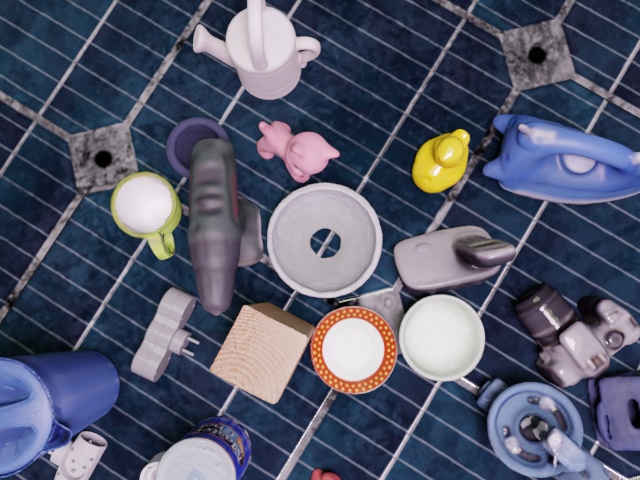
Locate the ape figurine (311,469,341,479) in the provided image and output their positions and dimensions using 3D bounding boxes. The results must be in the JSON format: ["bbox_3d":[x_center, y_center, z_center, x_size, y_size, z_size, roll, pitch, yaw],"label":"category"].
[{"bbox_3d":[0.005,0.376,0.807,0.078,0.092,0.076,-40,85,-2],"label":"ape figurine"}]

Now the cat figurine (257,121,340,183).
[{"bbox_3d":[-0.036,-0.135,0.843,0.127,0.118,0.067,33,86,4],"label":"cat figurine"}]

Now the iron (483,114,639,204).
[{"bbox_3d":[0.377,-0.119,0.819,0.258,0.141,0.119,12,85,3],"label":"iron"}]

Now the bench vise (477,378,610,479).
[{"bbox_3d":[0.319,0.265,0.745,0.207,0.220,0.121,24,86,4],"label":"bench vise"}]

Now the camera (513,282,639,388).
[{"bbox_3d":[0.358,0.120,0.818,0.143,0.101,0.137,-38,85,-2],"label":"camera"}]

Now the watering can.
[{"bbox_3d":[-0.091,-0.279,0.819,0.173,0.194,0.101,-21,84,0],"label":"watering can"}]

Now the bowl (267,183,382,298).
[{"bbox_3d":[0.008,0.003,0.850,0.167,0.075,0.167,0,85,1],"label":"bowl"}]

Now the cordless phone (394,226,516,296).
[{"bbox_3d":[0.183,0.025,0.788,0.147,0.185,0.094,-15,84,0],"label":"cordless phone"}]

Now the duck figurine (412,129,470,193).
[{"bbox_3d":[0.184,-0.121,0.852,0.077,0.086,0.104,40,87,5],"label":"duck figurine"}]

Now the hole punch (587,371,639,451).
[{"bbox_3d":[0.444,0.244,0.809,0.101,0.091,0.109,-8,84,1],"label":"hole punch"}]

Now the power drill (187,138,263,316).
[{"bbox_3d":[-0.130,-0.014,0.788,0.075,0.208,0.230,-6,84,1],"label":"power drill"}]

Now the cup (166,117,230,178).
[{"bbox_3d":[-0.166,-0.116,0.855,0.091,0.095,0.118,-29,84,-1],"label":"cup"}]
